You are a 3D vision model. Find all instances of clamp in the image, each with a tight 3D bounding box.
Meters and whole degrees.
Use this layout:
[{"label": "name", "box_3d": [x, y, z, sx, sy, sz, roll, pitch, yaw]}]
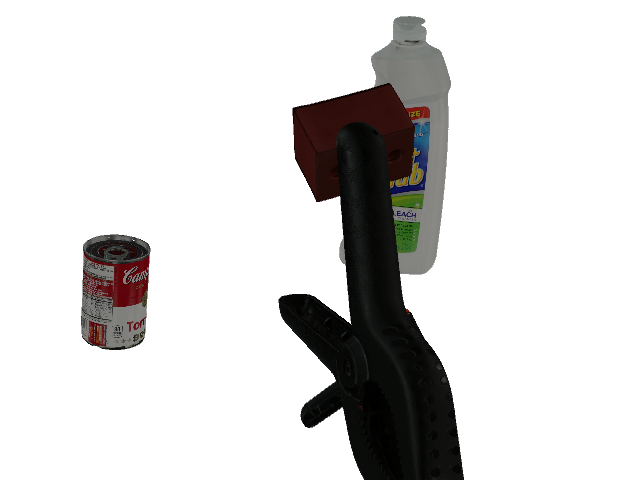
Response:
[{"label": "clamp", "box_3d": [0.069, 0.136, 1.059, 0.120, 0.039, 0.171, 18, 49, 23]}, {"label": "clamp", "box_3d": [0.030, 0.054, 0.551, 0.036, 0.165, 0.210, -6, 46, -21]}]

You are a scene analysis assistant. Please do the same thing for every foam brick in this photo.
[{"label": "foam brick", "box_3d": [0.024, -0.071, 0.776, 0.078, 0.051, 0.053, -17, -40, -13]}]

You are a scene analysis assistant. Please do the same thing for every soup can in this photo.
[{"label": "soup can", "box_3d": [-0.212, 0.054, 1.102, 0.068, 0.102, 0.068, 6, 21, -2]}]

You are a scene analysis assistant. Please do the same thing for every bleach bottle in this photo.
[{"label": "bleach bottle", "box_3d": [0.073, -0.092, 1.040, 0.103, 0.251, 0.068, 8, 28, 13]}]
